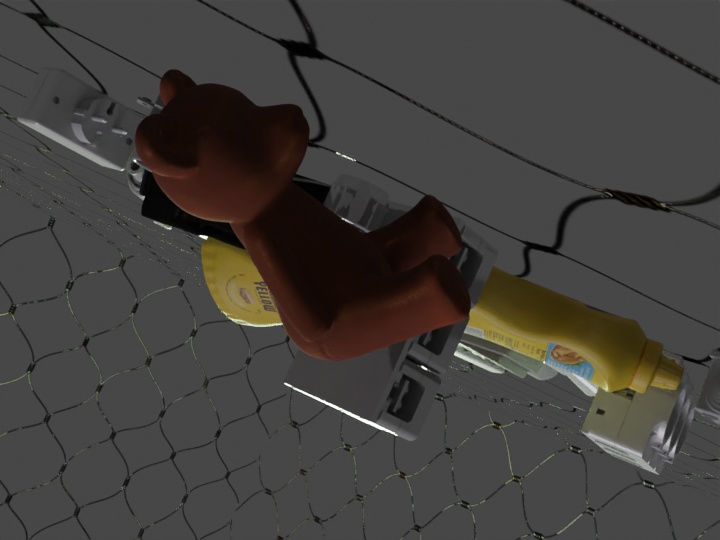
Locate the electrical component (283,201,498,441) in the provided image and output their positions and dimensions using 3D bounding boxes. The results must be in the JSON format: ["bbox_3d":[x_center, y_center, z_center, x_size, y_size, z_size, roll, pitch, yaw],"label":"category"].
[{"bbox_3d":[0.025,0.034,0.765,0.089,0.150,0.062,18,169,42],"label":"electrical component"}]

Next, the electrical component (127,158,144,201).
[{"bbox_3d":[-0.203,-0.090,1.033,0.043,0.043,0.062,21,172,17],"label":"electrical component"}]

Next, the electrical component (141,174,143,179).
[{"bbox_3d":[-0.152,-0.079,0.938,0.055,0.048,0.066,28,178,42],"label":"electrical component"}]

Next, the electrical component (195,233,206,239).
[{"bbox_3d":[-0.131,-0.051,1.062,0.056,0.050,0.089,17,171,43],"label":"electrical component"}]

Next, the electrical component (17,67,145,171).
[{"bbox_3d":[-0.205,-0.114,0.828,0.083,0.047,0.076,29,172,-40],"label":"electrical component"}]

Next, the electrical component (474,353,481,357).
[{"bbox_3d":[0.124,0.065,1.119,0.055,0.045,0.045,27,172,-29],"label":"electrical component"}]

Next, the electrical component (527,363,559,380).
[{"bbox_3d":[0.166,0.078,1.083,0.081,0.043,0.043,30,171,-41],"label":"electrical component"}]

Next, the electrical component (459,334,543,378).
[{"bbox_3d":[0.119,0.053,0.975,0.096,0.061,0.062,17,171,42],"label":"electrical component"}]

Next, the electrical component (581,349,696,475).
[{"bbox_3d":[0.252,0.123,0.946,0.062,0.089,0.150,21,173,25],"label":"electrical component"}]

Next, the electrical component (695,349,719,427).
[{"bbox_3d":[0.306,0.103,0.786,0.100,0.048,0.100,30,171,-41],"label":"electrical component"}]

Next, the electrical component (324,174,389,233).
[{"bbox_3d":[-0.008,-0.032,0.744,0.043,0.062,0.043,23,173,3],"label":"electrical component"}]

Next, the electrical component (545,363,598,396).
[{"bbox_3d":[0.208,0.088,1.035,0.065,0.044,0.044,31,171,-20],"label":"electrical component"}]

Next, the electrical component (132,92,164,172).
[{"bbox_3d":[-0.119,-0.088,0.705,0.066,0.055,0.048,25,173,-12],"label":"electrical component"}]

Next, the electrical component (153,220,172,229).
[{"bbox_3d":[-0.172,-0.069,1.005,0.048,0.062,0.048,24,173,3],"label":"electrical component"}]

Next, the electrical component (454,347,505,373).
[{"bbox_3d":[0.123,0.077,1.208,0.083,0.047,0.076,25,173,-8],"label":"electrical component"}]
